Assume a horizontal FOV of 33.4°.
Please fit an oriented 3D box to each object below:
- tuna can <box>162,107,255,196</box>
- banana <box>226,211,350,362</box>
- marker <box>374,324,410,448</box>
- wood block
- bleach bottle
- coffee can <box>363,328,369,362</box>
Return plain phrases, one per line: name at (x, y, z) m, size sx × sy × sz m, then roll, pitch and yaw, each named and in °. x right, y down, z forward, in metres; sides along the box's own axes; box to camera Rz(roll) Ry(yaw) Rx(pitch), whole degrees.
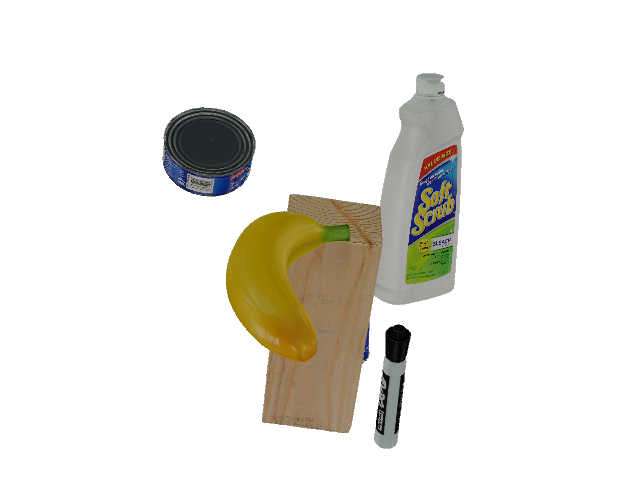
tuna can at (-0.105, -0.083, 1.005) m, size 0.086 × 0.086 × 0.034 m, roll 0°, pitch -37°, yaw -13°
banana at (-0.025, 0.018, 0.660) m, size 0.070 × 0.037 × 0.197 m, roll 0°, pitch 22°, yaw 8°
marker at (0.055, 0.113, 0.824) m, size 0.020 × 0.121 × 0.020 m, roll 2°, pitch 37°, yaw -2°
wood block at (0.000, 0.071, 1.027) m, size 0.090 × 0.206 × 0.091 m, roll 8°, pitch 26°, yaw -2°
bleach bottle at (0.109, -0.059, 1.190) m, size 0.102 × 0.251 × 0.068 m, roll -11°, pitch 25°, yaw -29°
coffee can at (0.020, 0.098, 1.522) m, size 0.103 × 0.140 × 0.103 m, roll 0°, pitch 22°, yaw 0°
